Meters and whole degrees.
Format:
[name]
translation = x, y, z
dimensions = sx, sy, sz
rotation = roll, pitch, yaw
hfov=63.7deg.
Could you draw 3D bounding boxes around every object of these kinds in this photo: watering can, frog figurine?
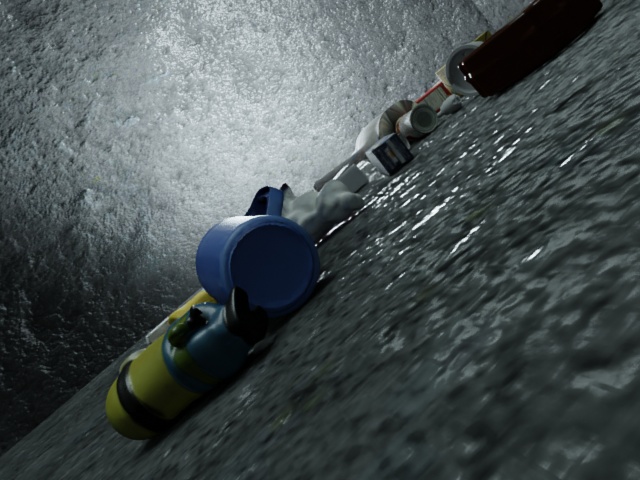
[watering can]
translation = 0.141, -0.247, 1.330
dimensions = 0.352, 0.104, 0.222
rotation = -41, 6, -23
[frog figurine]
translation = 0.003, -0.045, 0.897
dimensions = 0.159, 0.122, 0.138
rotation = 0, 10, 17
